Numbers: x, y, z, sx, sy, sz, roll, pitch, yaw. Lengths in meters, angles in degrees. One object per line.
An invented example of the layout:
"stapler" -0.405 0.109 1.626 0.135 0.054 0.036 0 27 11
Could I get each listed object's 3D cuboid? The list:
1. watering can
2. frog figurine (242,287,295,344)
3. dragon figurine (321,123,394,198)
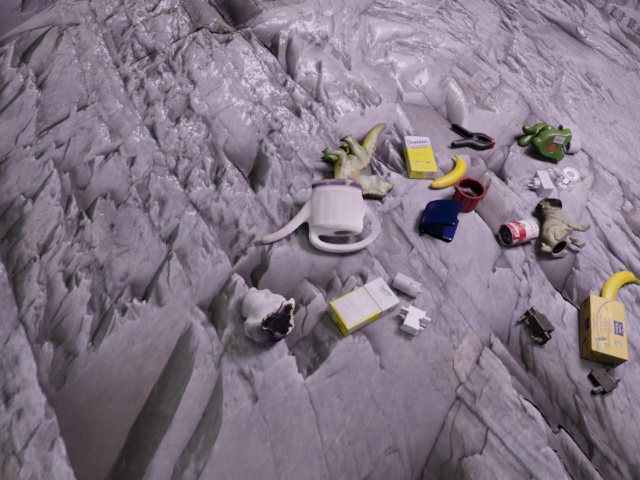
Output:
"watering can" 0.005 -0.076 1.518 0.348 0.102 0.228 2 72 -2
"frog figurine" -0.145 0.191 1.313 0.160 0.120 0.140 8 49 46
"dragon figurine" 0.144 -0.236 1.704 0.415 0.120 0.244 -32 79 -27
